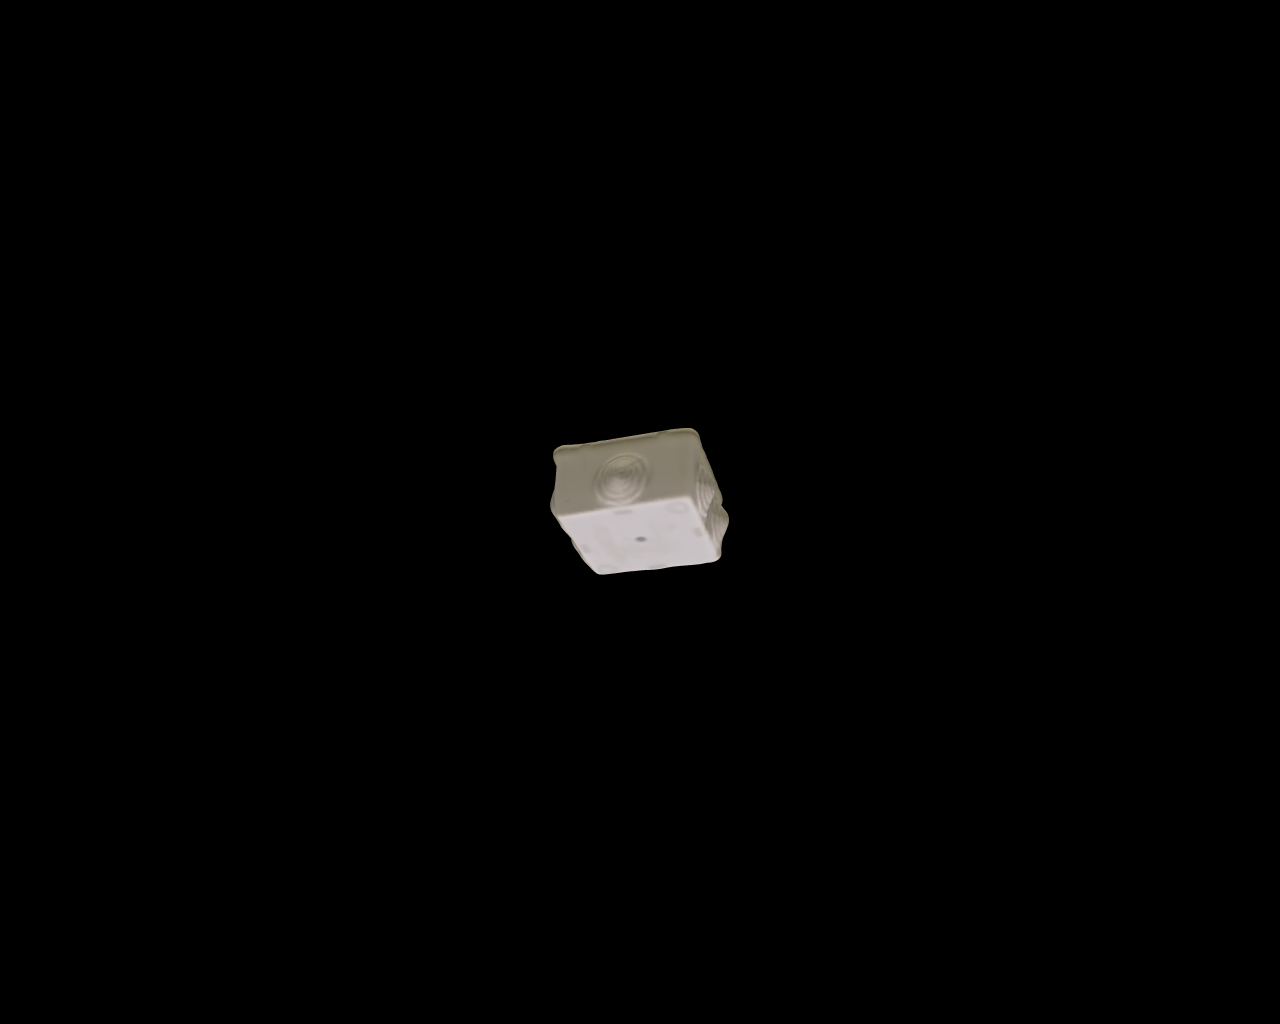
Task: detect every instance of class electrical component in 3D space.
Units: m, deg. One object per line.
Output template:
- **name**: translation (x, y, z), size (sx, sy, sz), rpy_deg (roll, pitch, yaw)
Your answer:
- **electrical component**: translation (0.001, -0.003, 0.650), size (0.100, 0.048, 0.099), rpy_deg (-8, -31, 13)
